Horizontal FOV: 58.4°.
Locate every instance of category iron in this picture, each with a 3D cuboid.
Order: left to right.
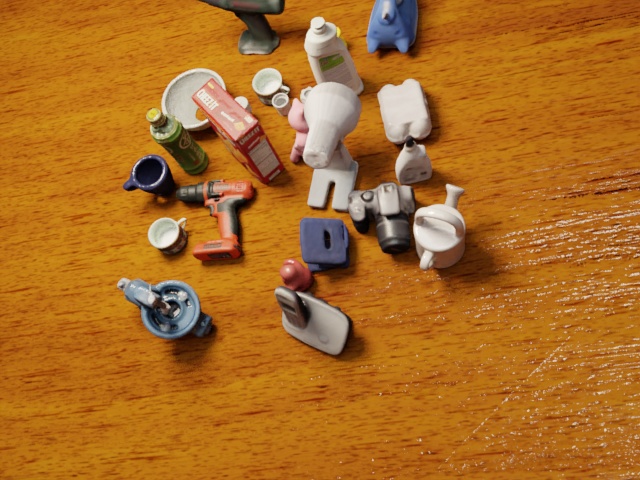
[{"bbox_3d":[0.172,-0.577,1.361,0.118,0.142,0.258,4,71,14],"label":"iron"}]

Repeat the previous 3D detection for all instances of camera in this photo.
[{"bbox_3d":[0.133,-0.044,1.200,0.143,0.101,0.137,-8,69,9],"label":"camera"}]

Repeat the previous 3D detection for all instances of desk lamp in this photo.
[{"bbox_3d":[0.023,-0.195,1.217,0.117,0.214,0.203,6,72,15],"label":"desk lamp"}]

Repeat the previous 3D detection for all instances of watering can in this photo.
[{"bbox_3d":[0.234,-0.026,1.121,0.100,0.194,0.173,-1,70,12],"label":"watering can"}]

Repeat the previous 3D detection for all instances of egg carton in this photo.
[{"bbox_3d":[0.192,-0.290,1.293,0.107,0.069,0.150,-13,68,7],"label":"egg carton"}]

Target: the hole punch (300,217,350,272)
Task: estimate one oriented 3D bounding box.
[{"bbox_3d":[0.011,0.004,1.214,0.101,0.091,0.108,-8,69,9],"label":"hole punch"}]

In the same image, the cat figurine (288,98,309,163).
[{"bbox_3d":[-0.041,-0.252,1.303,0.067,0.118,0.128,5,72,14],"label":"cat figurine"}]

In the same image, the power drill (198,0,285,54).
[{"bbox_3d":[-0.186,-0.546,1.390,0.229,0.209,0.075,3,71,13],"label":"power drill"}]

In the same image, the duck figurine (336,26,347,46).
[{"bbox_3d":[0.014,-0.473,1.388,0.104,0.086,0.077,-38,67,-3],"label":"duck figurine"}]

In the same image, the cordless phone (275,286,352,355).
[{"bbox_3d":[-0.017,0.150,1.117,0.147,0.185,0.094,21,76,18],"label":"cordless phone"}]

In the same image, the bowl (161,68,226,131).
[{"bbox_3d":[-0.298,-0.333,1.410,0.167,0.075,0.167,-4,70,11],"label":"bowl"}]

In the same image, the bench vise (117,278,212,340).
[{"bbox_3d":[-0.346,0.135,1.174,0.207,0.220,0.121,5,72,14],"label":"bench vise"}]

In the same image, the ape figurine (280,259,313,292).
[{"bbox_3d":[-0.058,0.074,1.203,0.076,0.092,0.078,11,73,16],"label":"ape figurine"}]

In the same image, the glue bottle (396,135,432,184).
[{"bbox_3d":[0.192,-0.171,1.194,0.078,0.173,0.037,-11,69,9],"label":"glue bottle"}]

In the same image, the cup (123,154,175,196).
[{"bbox_3d":[-0.394,-0.135,1.349,0.118,0.095,0.091,-30,67,1],"label":"cup"}]
